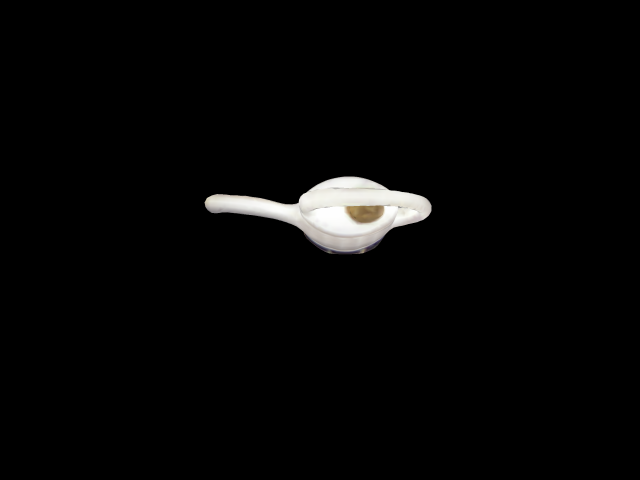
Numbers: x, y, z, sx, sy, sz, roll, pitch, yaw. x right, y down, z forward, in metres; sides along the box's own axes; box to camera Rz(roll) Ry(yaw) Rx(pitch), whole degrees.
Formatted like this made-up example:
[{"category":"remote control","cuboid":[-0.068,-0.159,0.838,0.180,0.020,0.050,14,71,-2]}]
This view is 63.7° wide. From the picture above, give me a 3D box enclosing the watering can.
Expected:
[{"category":"watering can","cuboid":[0.003,-0.043,0.850,0.348,0.105,0.222,0,-13,0]}]
